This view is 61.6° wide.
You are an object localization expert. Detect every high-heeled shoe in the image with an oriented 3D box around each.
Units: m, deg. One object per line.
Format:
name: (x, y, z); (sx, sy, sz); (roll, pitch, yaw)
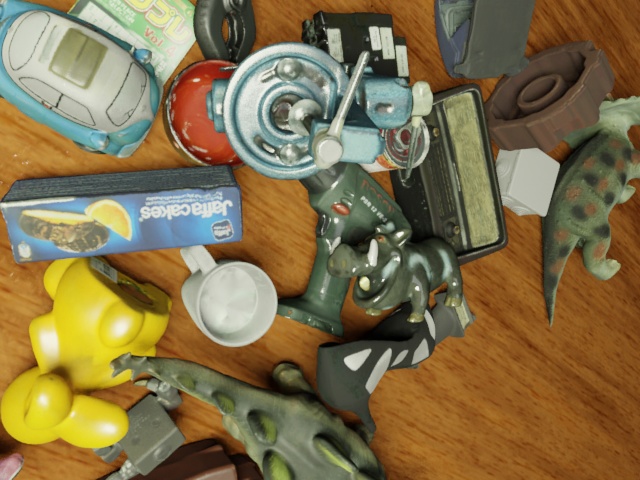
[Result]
high-heeled shoe: (0.067, 0.106, 0.635); (0.145, 0.086, 0.249); (65, 35, -27)

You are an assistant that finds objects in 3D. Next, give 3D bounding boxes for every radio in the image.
radio: (0.167, -0.082, 0.723); (0.131, 0.073, 0.229); (-20, 101, -28)

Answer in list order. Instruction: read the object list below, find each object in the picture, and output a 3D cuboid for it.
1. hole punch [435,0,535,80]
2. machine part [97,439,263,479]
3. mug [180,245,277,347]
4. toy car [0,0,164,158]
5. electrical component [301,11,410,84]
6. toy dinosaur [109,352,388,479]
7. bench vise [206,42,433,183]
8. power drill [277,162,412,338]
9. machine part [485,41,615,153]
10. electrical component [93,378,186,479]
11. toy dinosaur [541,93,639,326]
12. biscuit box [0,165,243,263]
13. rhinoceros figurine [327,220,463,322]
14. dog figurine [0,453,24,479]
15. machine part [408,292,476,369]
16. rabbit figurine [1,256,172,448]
hole punch: (0.223, -0.287, 0.751); (0.142, 0.092, 0.115); (-15, 120, -29)
machine part: (-0.145, 0.330, 0.553); (0.201, 0.087, 0.200); (-11, 97, -28)
mug: (-0.109, 0.051, 0.551); (0.081, 0.107, 0.109); (-45, 110, -21)
toy car: (-0.211, -0.147, 0.472); (0.161, 0.103, 0.109); (30, 76, -31)
electrical component: (0.048, -0.214, 0.661); (0.134, 0.058, 0.114); (-8, 98, -30)
toy dinosaur: (-0.016, 0.210, 0.551); (0.471, 0.199, 0.105); (37, 84, -27)
bench vise: (0.011, -0.106, 0.475); (0.224, 0.241, 0.128); (8, 112, -13)
power drill: (-0.001, -0.002, 0.629); (0.232, 0.086, 0.207); (29, 71, -34)
machine part: (0.314, -0.198, 0.751); (0.056, 0.179, 0.179); (43, 71, -27)
electrical component: (-0.183, 0.188, 0.540); (0.102, 0.078, 0.045); (-33, 132, -19)
toy dinosaur: (0.423, -0.076, 0.852); (0.192, 0.131, 0.405); (37, 78, -13)
biscuit box: (-0.175, -0.027, 0.501); (0.203, 0.063, 0.059); (-6, 117, -14)
rhinoceros figurine: (0.091, 0.033, 0.606); (0.190, 0.073, 0.112); (-1, 96, -40)
dog figurine: (-0.357, 0.152, 0.414); (0.191, 0.108, 0.219); (-40, 97, 1)
machine part: (0.163, 0.123, 0.751); (0.139, 0.039, 0.084); (-38, 117, -25)
rabbit figurine: (-0.215, 0.117, 0.484); (0.173, 0.163, 0.121); (-49, 127, 0)
